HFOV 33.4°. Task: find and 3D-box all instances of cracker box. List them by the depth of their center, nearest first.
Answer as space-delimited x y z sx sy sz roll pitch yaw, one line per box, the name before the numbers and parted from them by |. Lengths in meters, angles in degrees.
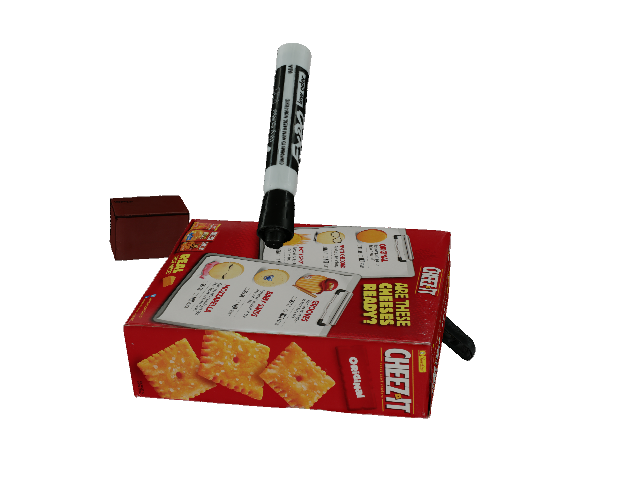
cracker box | -0.016 0.053 0.793 0.214 0.072 0.164 3 29 11

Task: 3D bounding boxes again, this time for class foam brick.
foam brick | -0.182 -0.014 1.130 0.078 0.051 0.053 -3 24 -16

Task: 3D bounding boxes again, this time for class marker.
marker | -0.019 -0.050 0.557 0.020 0.121 0.020 4 -29 2

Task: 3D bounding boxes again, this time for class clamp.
clamp | 0.106 0.074 1.182 0.120 0.171 0.039 5 -43 -5
